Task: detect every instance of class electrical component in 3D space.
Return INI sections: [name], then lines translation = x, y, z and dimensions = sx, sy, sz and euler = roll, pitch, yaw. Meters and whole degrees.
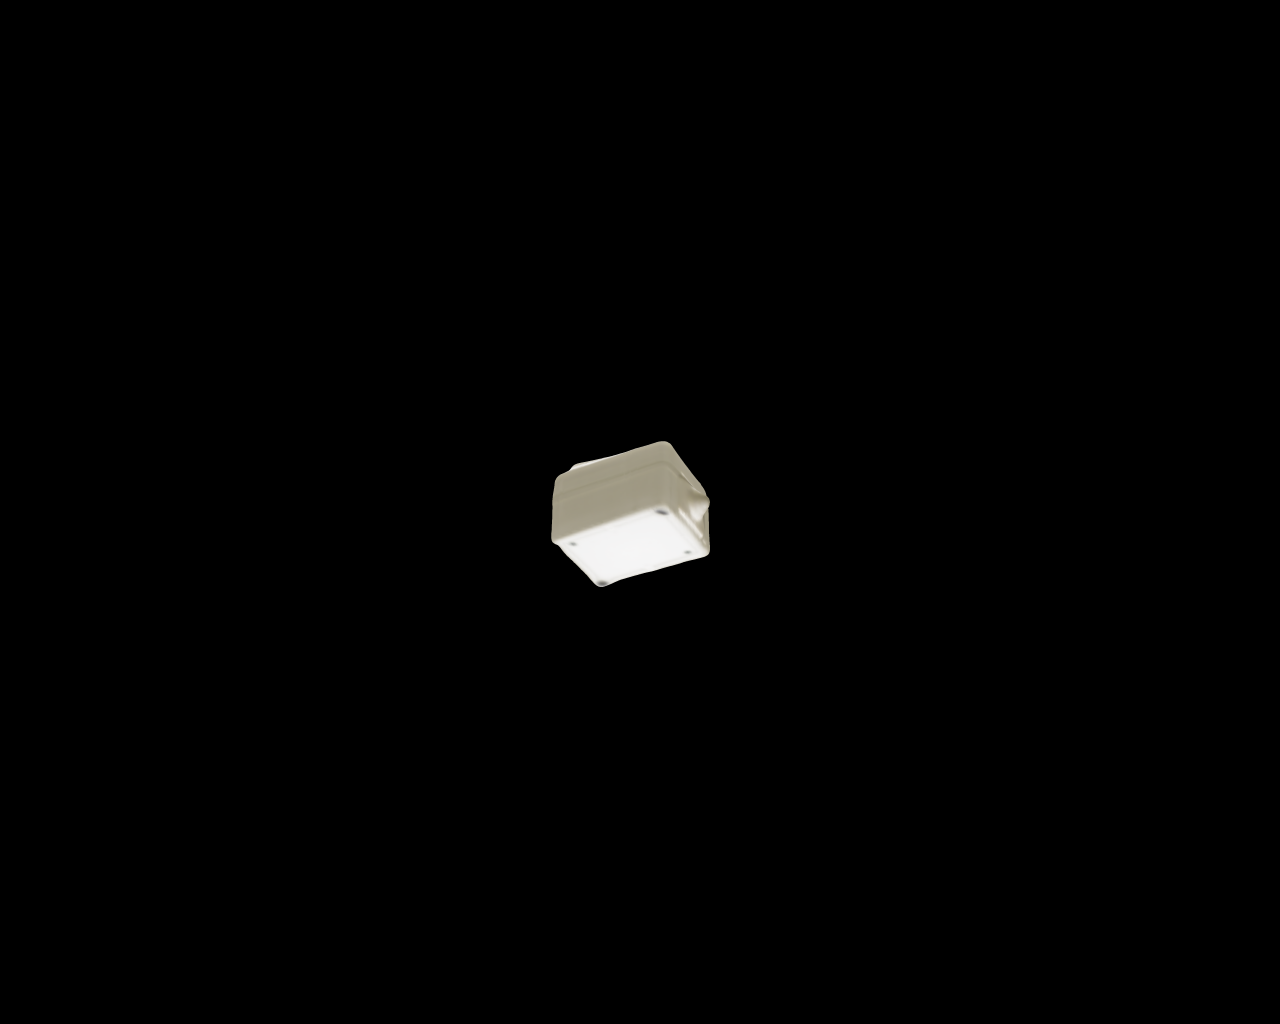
[electrical component]
translation = 0.001, -0.003, 0.650
dimensions = 0.096, 0.061, 0.061
euler = -17, -40, 22
